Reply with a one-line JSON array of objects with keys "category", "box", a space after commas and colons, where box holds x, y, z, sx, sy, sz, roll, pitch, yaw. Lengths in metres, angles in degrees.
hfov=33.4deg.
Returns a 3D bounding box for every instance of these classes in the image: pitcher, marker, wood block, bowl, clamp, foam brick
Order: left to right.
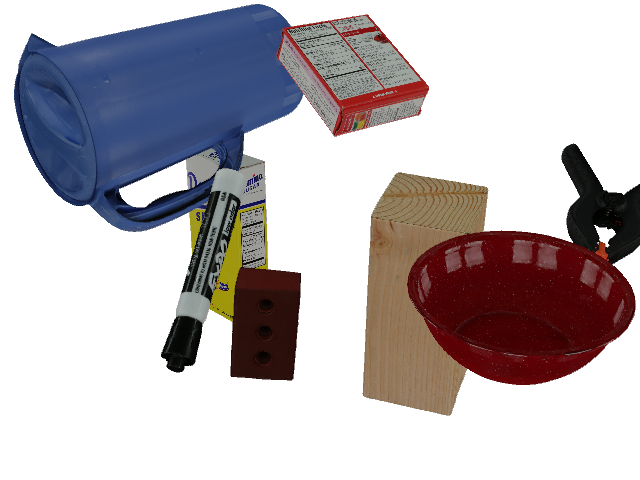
[{"category": "pitcher", "box": [-0.129, -0.120, 0.937, 0.242, 0.149, 0.145, -24, 38, -34]}, {"category": "marker", "box": [-0.064, 0.016, 0.592, 0.020, 0.121, 0.020, 11, -25, 5]}, {"category": "foam brick", "box": [-0.044, 0.067, 0.867, 0.053, 0.078, 0.051, 4, 15, 0]}, {"category": "wood block", "box": [0.097, 0.052, 1.009, 0.091, 0.206, 0.090, 11, 33, 15]}, {"category": "bowl", "box": [0.142, 0.055, 0.776, 0.162, 0.055, 0.162, 1, 31, 0]}, {"category": "clamp", "box": [0.292, -0.039, 1.113, 0.120, 0.039, 0.171, 18, 45, 21]}]

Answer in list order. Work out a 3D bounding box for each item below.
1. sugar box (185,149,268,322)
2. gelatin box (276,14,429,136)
[{"category": "sugar box", "box": [-0.098, -0.006, 1.131, 0.048, 0.176, 0.093, -21, 28, -36]}, {"category": "gelatin box", "box": [0.021, -0.118, 0.752, 0.073, 0.089, 0.030, -17, -35, -28]}]
